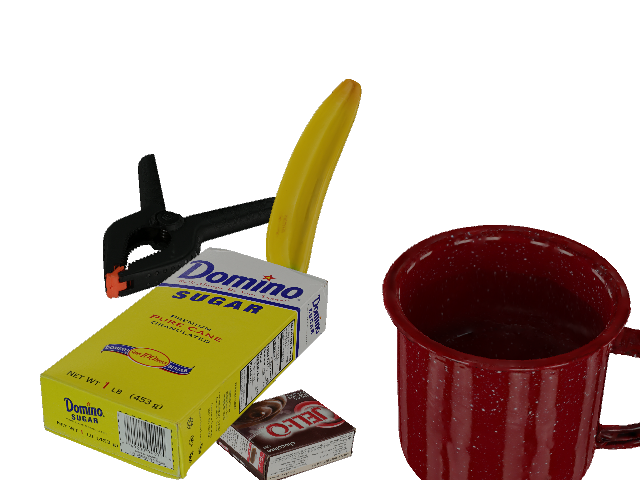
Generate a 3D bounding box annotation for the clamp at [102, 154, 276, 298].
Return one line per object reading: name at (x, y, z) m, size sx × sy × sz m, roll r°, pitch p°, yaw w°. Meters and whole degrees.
clamp at (-0.158, -0.015, 1.058) m, size 0.165 × 0.036 × 0.209 m, roll 23°, pitch 40°, yaw 21°

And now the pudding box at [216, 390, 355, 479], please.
pudding box at (-0.035, 0.195, 1.071) m, size 0.113 × 0.039 × 0.090 m, roll -12°, pitch 27°, yaw -37°

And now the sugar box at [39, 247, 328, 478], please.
sugar box at (-0.074, 0.065, 0.639) m, size 0.093 × 0.048 × 0.176 m, roll 16°, pitch 33°, yaw 21°

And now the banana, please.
banana at (-0.008, -0.037, 0.849) m, size 0.037 × 0.197 × 0.070 m, roll 31°, pitch -31°, yaw -31°

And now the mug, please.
mug at (0.083, 0.053, 0.425) m, size 0.117 × 0.081 × 0.093 m, roll 7°, pitch 34°, yaw 15°
